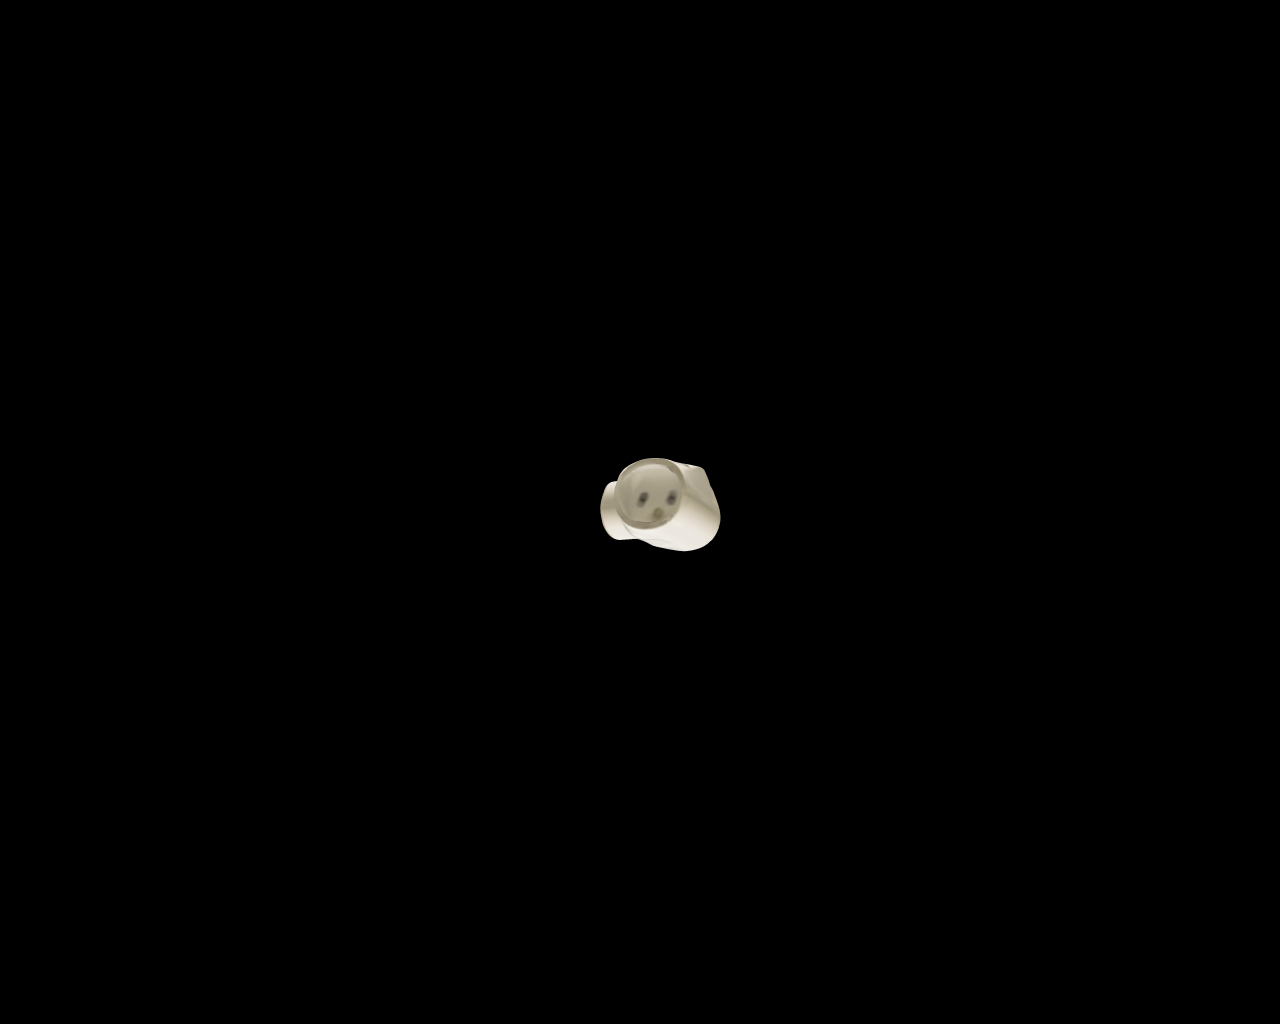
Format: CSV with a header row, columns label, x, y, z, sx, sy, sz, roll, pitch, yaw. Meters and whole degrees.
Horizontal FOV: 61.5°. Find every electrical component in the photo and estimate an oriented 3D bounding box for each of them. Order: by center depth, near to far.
label,x,y,z,sx,sy,sz,roll,pitch,yaw
electrical component,0.001,-0.003,0.650,0.079,0.043,0.077,-4,-12,19
